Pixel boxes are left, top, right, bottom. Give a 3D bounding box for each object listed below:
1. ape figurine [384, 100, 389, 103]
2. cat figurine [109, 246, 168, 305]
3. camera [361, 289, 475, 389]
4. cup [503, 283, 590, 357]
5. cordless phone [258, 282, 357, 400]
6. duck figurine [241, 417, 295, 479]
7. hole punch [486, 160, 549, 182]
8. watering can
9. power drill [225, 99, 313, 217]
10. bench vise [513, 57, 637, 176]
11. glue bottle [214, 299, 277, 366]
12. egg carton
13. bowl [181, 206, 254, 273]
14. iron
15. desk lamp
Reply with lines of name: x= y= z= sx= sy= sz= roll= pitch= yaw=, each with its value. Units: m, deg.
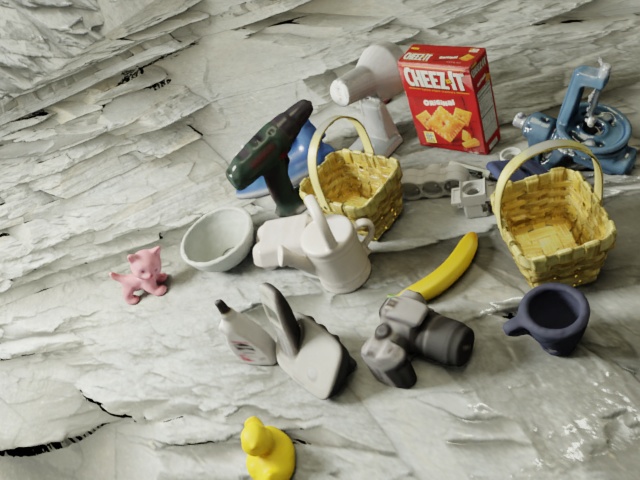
ape figurine: x=0.132 y=-0.381 z=1.408 sx=0.078 sy=0.092 sz=0.076 roll=-36 pitch=43 yaw=-9
cat figurine: x=-0.382 y=0.066 z=1.213 sx=0.127 sy=0.118 sz=0.067 roll=-20 pitch=43 yaw=9
camera: x=0.152 y=0.151 z=0.871 sx=0.136 sy=0.101 sz=0.143 roll=15 pitch=57 yaw=37
cup: x=0.322 y=0.127 z=0.812 sx=0.117 sy=0.095 sz=0.091 roll=-21 pitch=43 yaw=7
cordless phone: x=-0.031 y=0.153 z=0.899 sx=0.147 sy=0.185 sz=0.094 roll=26 pitch=64 yaw=42
duck figurine: x=-0.085 y=0.310 z=0.847 sx=0.077 sy=0.086 sz=0.104 roll=-28 pitch=42 yaw=0
hole punch: x=0.361 y=-0.105 z=1.022 sx=0.101 sy=0.091 sz=0.108 roll=-27 pitch=42 yaw=1
watering can: x=0.010 y=0.005 z=1.017 sx=0.173 sy=0.195 sz=0.100 roll=-40 pitch=44 yaw=-13
power drill: x=-0.078 y=-0.157 z=1.210 sx=0.230 sy=0.209 sz=0.075 roll=-38 pitch=43 yaw=-11
bench vise: x=0.431 y=-0.206 z=0.989 sx=0.206 sy=0.220 sz=0.121 roll=2 pitch=50 yaw=29
glue bottle: x=-0.133 y=0.153 z=0.961 sx=0.078 sy=0.174 sz=0.037 roll=-6 pitch=47 yaw=23
egg carton: x=-0.061 y=0.007 z=1.144 sx=0.150 sy=0.070 sz=0.107 roll=-10 pitch=45 yaw=18
bowl: x=-0.204 y=0.011 z=1.209 sx=0.167 sy=0.075 sz=0.167 roll=-14 pitch=44 yaw=14
iron: x=-0.105 y=-0.198 z=1.314 sx=0.258 sy=0.142 sz=0.118 roll=-26 pitch=42 yaw=1
desk lamp: x=0.111 y=-0.292 z=1.242 sx=0.117 sy=0.214 sz=0.203 roll=22 pitch=62 yaw=40
